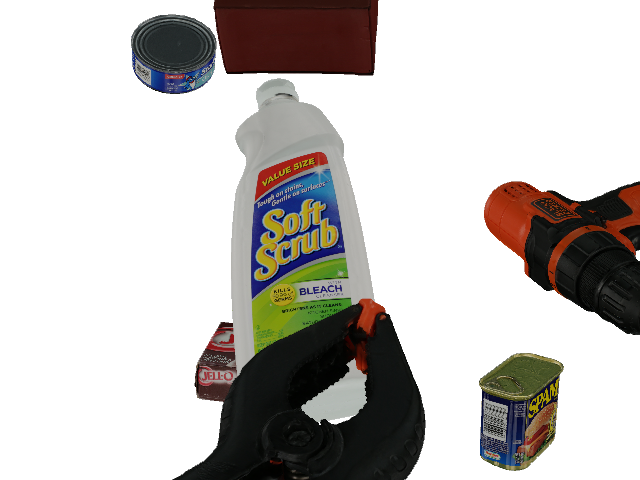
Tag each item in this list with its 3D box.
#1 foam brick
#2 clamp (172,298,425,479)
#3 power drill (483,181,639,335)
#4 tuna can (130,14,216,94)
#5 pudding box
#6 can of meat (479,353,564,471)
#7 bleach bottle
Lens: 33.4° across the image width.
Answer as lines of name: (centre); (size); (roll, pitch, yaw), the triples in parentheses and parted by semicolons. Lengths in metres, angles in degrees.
foam brick: (-0.011, -0.119, 0.535); (0.078, 0.053, 0.051); (1, -29, 7)
clamp: (-0.001, 0.091, 0.392); (0.120, 0.039, 0.171); (26, 50, 18)
power drill: (0.231, -0.005, 0.734); (0.187, 0.057, 0.185); (-11, 29, -19)
tuna can: (-0.149, -0.189, 1.085); (0.086, 0.086, 0.034); (0, -38, -8)
pudding box: (-0.042, 0.106, 0.910); (0.113, 0.039, 0.090); (7, 20, 6)
can of meat: (0.201, 0.172, 1.074); (0.058, 0.084, 0.101); (13, 22, 34)
bleach bottle: (-0.022, -0.002, 0.736); (0.102, 0.251, 0.068); (-9, -28, -1)
